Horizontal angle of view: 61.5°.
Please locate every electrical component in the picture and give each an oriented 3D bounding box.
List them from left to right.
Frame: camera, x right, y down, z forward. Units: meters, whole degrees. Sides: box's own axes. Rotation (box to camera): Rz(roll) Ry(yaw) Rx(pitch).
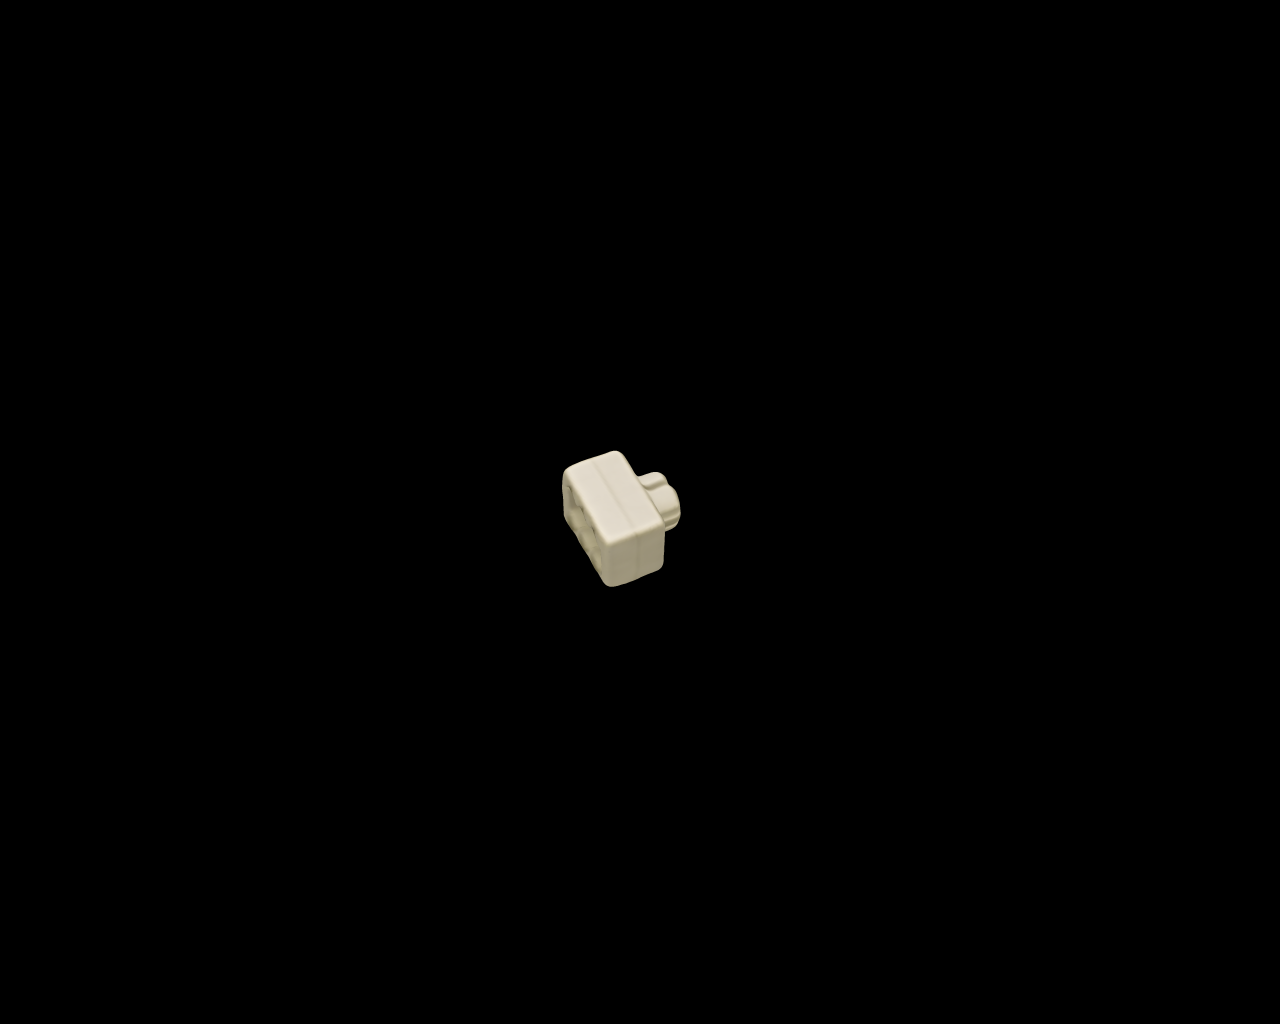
[{"bbox_3d":[0.001,-0.003,0.650,0.077,0.066,0.047,-21,-36,-16],"label":"electrical component"}]
